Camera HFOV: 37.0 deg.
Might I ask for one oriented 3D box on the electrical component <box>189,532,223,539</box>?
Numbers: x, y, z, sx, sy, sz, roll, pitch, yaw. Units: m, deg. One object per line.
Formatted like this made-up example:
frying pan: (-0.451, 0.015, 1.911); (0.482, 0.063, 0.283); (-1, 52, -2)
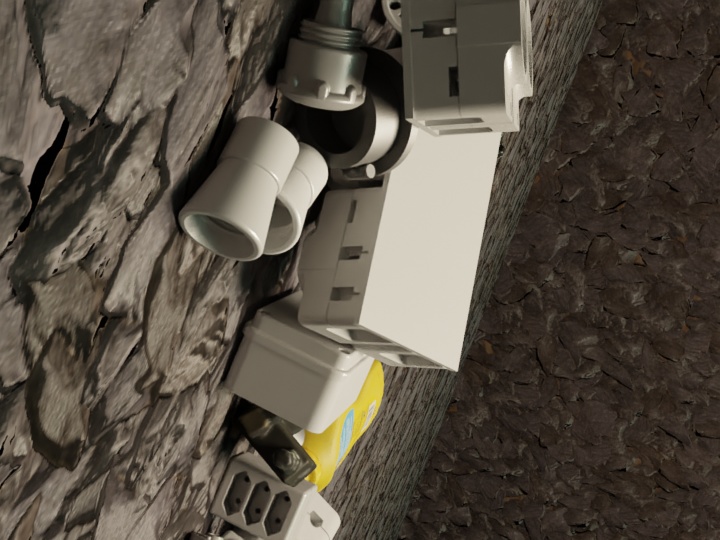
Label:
electrical component: (-0.118, 0.227, 0.793); (0.044, 0.044, 0.065); (66, 43, -76)

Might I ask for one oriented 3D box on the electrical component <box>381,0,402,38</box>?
electrical component: (0.044, -0.177, 0.720); (0.047, 0.055, 0.055); (-5, 117, -82)

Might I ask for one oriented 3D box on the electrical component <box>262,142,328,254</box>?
electrical component: (-0.043, -0.044, 0.599); (0.065, 0.044, 0.044); (-61, 169, -53)

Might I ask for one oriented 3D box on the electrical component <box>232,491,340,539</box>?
electrical component: (-0.070, 0.230, 0.910); (0.095, 0.053, 0.059); (-33, -167, 38)

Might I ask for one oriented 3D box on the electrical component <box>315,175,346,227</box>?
electrical component: (-0.004, -0.051, 0.767); (0.045, 0.045, 0.055); (-45, 155, -64)

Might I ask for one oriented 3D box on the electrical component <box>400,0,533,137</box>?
electrical component: (0.060, -0.172, 0.589); (0.105, 0.060, 0.186); (-9, 97, -78)

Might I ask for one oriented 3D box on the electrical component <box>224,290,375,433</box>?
electrical component: (-0.036, 0.060, 0.750); (0.057, 0.078, 0.113); (-67, 170, 12)

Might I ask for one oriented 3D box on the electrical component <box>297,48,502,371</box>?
electrical component: (0.027, -0.039, 0.705); (0.105, 0.060, 0.186); (29, 68, -46)

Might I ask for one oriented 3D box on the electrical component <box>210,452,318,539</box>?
electrical component: (-0.071, 0.178, 0.854); (0.047, 0.066, 0.077); (-67, 168, 3)

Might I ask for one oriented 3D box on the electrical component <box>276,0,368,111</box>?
electrical component: (-0.017, -0.117, 0.569); (0.048, 0.048, 0.062); (-38, 141, -69)

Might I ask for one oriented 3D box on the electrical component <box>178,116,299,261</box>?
electrical component: (-0.057, -0.043, 0.533); (0.044, 0.044, 0.065); (92, 18, -62)

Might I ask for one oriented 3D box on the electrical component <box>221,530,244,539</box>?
electrical component: (-0.091, 0.265, 0.851); (0.048, 0.100, 0.099); (-40, 154, -42)
